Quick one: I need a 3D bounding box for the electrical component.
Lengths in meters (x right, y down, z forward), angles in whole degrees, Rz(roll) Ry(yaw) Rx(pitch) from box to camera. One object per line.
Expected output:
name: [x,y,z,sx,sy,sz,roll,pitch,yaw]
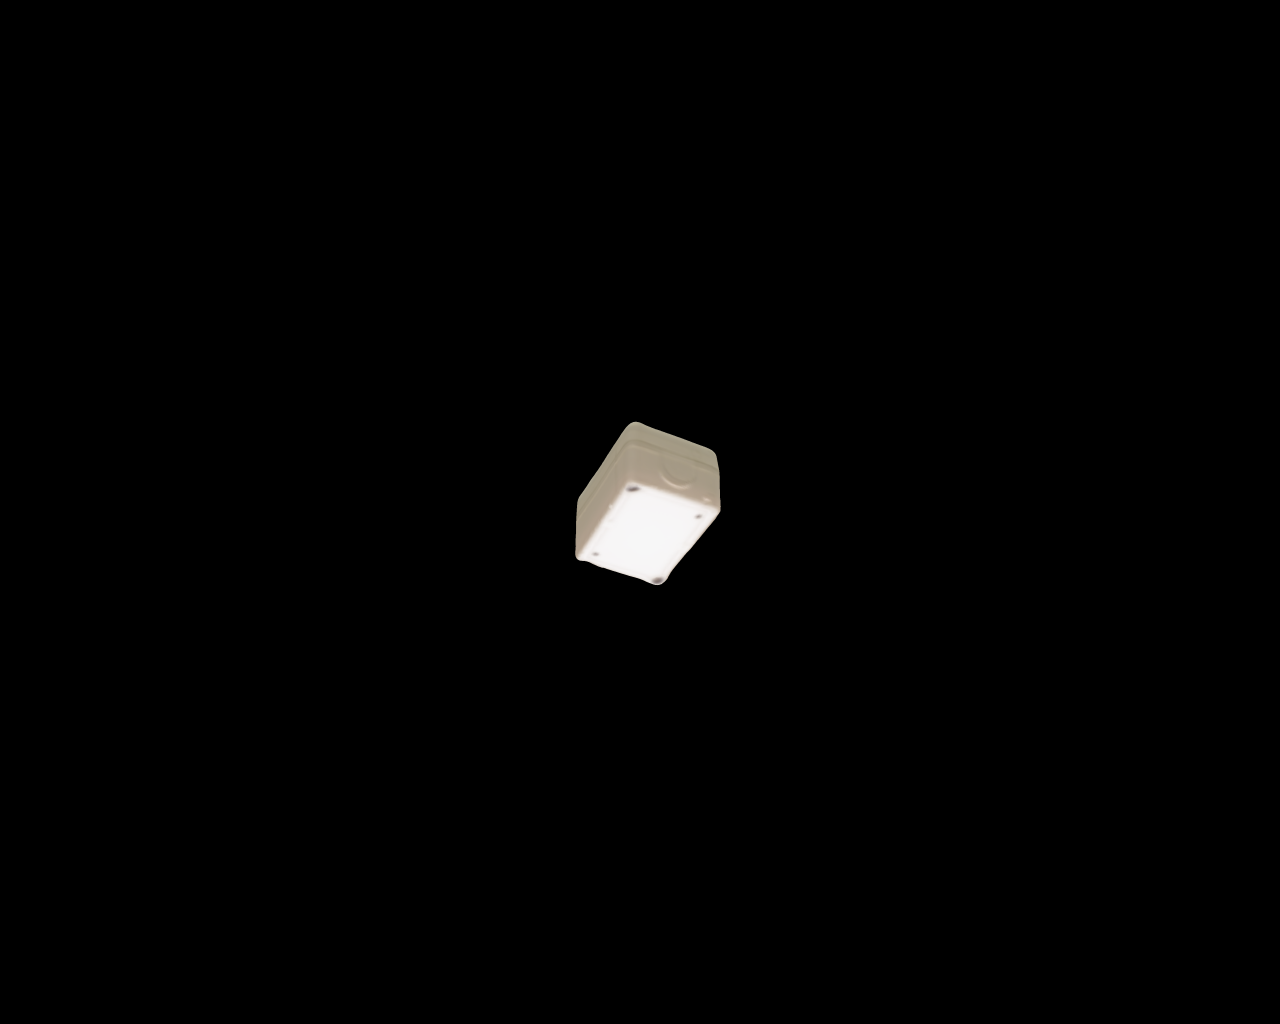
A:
electrical component: [0.001,-0.003,0.650,0.062,0.061,0.096,19,-46,-19]
